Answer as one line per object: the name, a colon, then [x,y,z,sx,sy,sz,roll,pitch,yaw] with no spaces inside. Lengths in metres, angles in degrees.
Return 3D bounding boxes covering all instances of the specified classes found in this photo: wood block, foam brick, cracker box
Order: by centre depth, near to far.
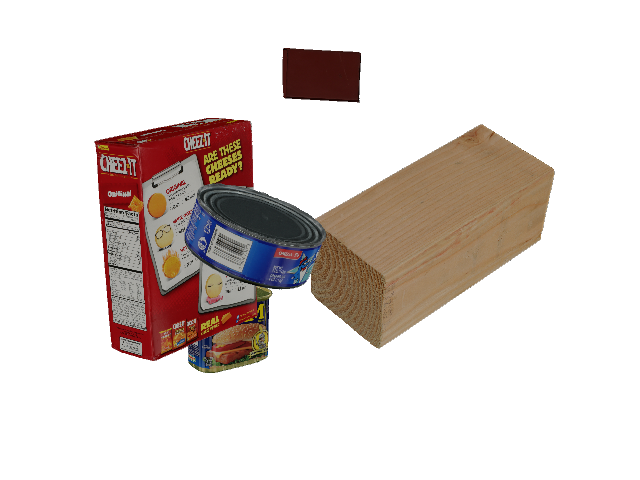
wood block: [0.097,-0.007,0.933,0.205,0.090,0.091,-31,51,-30]
cracker box: [-0.141,-0.007,1.076,0.072,0.214,0.163,9,18,35]
foam brick: [0.000,-0.170,1.100,0.078,0.051,0.053,2,11,-5]

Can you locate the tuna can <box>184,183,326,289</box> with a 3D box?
tuna can: [-0.042,-0.003,0.677,0.086,0.034,0.086,19,18,-7]

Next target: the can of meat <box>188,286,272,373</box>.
can of meat: [-0.108,0.102,1.254,0.101,0.084,0.058,-9,18,-37]
